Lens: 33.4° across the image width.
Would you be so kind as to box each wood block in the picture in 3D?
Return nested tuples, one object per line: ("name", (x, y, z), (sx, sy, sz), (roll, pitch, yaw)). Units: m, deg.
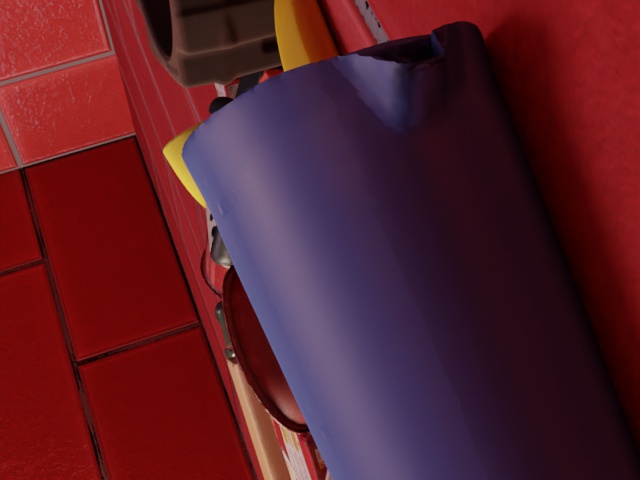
("wood block", (-0.031, 0.223, 1.228), (0.091, 0.090, 0.206), (173, 80, -79))

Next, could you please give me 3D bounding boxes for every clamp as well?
("clamp", (-0.060, -0.076, 0.891), (0.210, 0.036, 0.164), (143, 128, -66))

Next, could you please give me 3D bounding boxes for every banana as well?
("banana", (0.012, -0.088, 0.641), (0.198, 0.037, 0.070), (-119, 34, -43))

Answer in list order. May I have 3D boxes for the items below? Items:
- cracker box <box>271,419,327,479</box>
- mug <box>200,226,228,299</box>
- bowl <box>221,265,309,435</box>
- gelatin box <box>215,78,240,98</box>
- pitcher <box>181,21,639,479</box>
("cracker box", (0.015, 0.228, 1.046), (0.214, 0.072, 0.164), (-153, 45, -74))
("mug", (-0.071, 0.016, 1.129), (0.117, 0.093, 0.081), (37, 154, 14))
("bowl", (-0.020, 0.084, 0.929), (0.162, 0.055, 0.162), (55, -160, -31))
("gelatin box", (-0.076, -0.122, 1.051), (0.073, 0.030, 0.089), (-130, 25, -69))
("pitcher", (0.045, 0.049, 0.436), (0.149, 0.145, 0.243), (-4, -109, -66))
